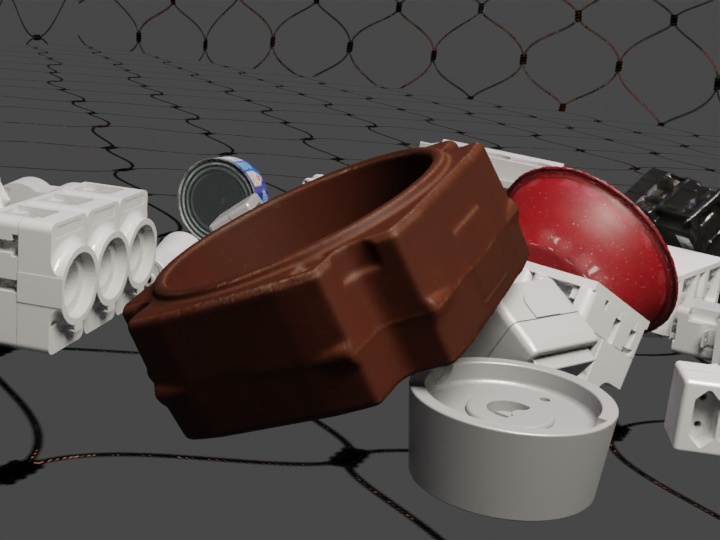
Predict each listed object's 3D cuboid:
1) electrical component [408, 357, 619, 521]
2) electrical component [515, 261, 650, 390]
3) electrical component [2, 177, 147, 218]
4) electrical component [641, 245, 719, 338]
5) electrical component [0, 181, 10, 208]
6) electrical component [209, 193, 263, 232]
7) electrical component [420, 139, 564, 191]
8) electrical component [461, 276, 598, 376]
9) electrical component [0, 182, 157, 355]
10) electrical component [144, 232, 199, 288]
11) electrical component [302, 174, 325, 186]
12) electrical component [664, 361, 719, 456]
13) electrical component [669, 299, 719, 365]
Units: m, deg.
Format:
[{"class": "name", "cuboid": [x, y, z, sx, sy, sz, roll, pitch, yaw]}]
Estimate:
[{"class": "electrical component", "cuboid": [0.076, 0.092, 0.563, 0.108, 0.060, 0.108, 5, 14, -1]}, {"class": "electrical component", "cuboid": [0.114, 0.032, 0.772, 0.150, 0.061, 0.089, 19, -7, 42]}, {"class": "electrical component", "cuboid": [-0.273, -0.050, 0.991, 0.138, 0.052, 0.073, 7, 14, 3]}, {"class": "electrical component", "cuboid": [0.210, 0.005, 0.952, 0.186, 0.060, 0.105, 17, 18, 36]}, {"class": "electrical component", "cuboid": [-0.326, -0.038, 0.836, 0.100, 0.099, 0.048, -2, 58, -29]}, {"class": "electrical component", "cuboid": [-0.095, -0.005, 0.865, 0.076, 0.083, 0.047, -31, 10, 10]}, {"class": "electrical component", "cuboid": [0.113, -0.074, 0.960, 0.121, 0.063, 0.079, 16, 17, 31]}, {"class": "electrical component", "cuboid": [0.091, 0.059, 0.660, 0.062, 0.096, 0.061, -7, 50, -39]}, {"class": "electrical component", "cuboid": [-0.205, -0.006, 0.772, 0.062, 0.089, 0.150, 9, 15, 11]}, {"class": "electrical component", "cuboid": [-0.159, -0.002, 0.878, 0.044, 0.044, 0.065, 10, 20, 15]}, {"class": "electrical component", "cuboid": [-0.007, -0.043, 1.020, 0.057, 0.078, 0.113, -2, 16, -37]}, {"class": "electrical component", "cuboid": [0.230, 0.083, 0.684, 0.066, 0.047, 0.076, 7, 15, 5]}, {"class": "electrical component", "cuboid": [0.283, 0.050, 0.848, 0.064, 0.042, 0.081, 12, 15, 35]}]
